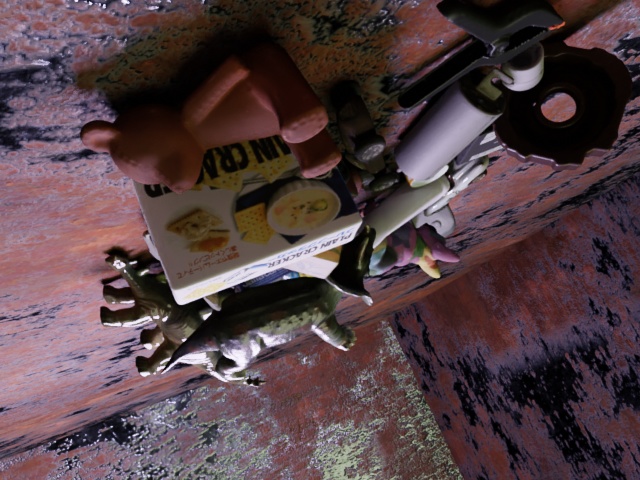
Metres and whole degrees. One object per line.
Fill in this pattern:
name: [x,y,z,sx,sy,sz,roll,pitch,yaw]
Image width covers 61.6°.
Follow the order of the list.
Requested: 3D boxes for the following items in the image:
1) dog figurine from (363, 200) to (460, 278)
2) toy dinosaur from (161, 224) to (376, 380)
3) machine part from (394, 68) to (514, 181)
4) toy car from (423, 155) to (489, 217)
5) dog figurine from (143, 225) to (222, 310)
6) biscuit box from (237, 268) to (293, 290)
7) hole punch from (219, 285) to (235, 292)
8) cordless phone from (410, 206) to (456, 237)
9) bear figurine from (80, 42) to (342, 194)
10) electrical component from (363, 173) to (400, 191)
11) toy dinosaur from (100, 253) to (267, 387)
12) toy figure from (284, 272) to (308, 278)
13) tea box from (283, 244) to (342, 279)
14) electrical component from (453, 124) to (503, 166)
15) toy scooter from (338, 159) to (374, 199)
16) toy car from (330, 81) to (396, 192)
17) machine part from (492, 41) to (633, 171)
dog figurine: [0.161,0.025,1.064,0.108,0.219,0.191,-57,-171,48]
toy dinosaur: [-0.077,0.111,0.799,0.405,0.131,0.192,-23,142,-4]
machine part: [0.181,-0.159,0.773,0.079,0.079,0.243,-15,162,-30]
toy car: [0.239,-0.114,1.015,0.056,0.073,0.201,-18,164,-34]
dog figurine: [-0.136,-0.024,0.761,0.190,0.121,0.172,-49,148,-23]
biscuit box: [-0.051,0.010,0.866,0.203,0.059,0.062,-26,122,2]
hole punch: [-0.159,0.105,1.075,0.092,0.116,0.142,-33,165,0]
cordless phone: [0.205,-0.060,1.161,0.147,0.089,0.184,-27,146,9]
bear figurine: [-0.098,-0.091,0.487,0.196,0.132,0.120,-30,161,-2]
electrical component: [0.087,-0.096,0.883,0.094,0.021,0.063,-3,173,20]
toy dinosaur: [-0.227,0.161,0.938,0.199,0.105,0.470,-18,139,2]
toy figure: [-0.048,0.040,1.073,0.180,0.089,0.082,-21,147,-5]
tea box: [-0.056,-0.023,0.681,0.170,0.098,0.068,14,155,-8]
electrical component: [0.275,-0.186,0.860,0.115,0.058,0.134,-23,164,-14]
toy scooter: [-0.001,-0.075,0.788,0.135,0.075,0.184,-31,168,29]
toy car: [0.054,-0.122,0.685,0.053,0.089,0.202,-27,165,5]
machine part: [0.328,-0.181,0.740,0.179,0.179,0.056,-28,168,13]
